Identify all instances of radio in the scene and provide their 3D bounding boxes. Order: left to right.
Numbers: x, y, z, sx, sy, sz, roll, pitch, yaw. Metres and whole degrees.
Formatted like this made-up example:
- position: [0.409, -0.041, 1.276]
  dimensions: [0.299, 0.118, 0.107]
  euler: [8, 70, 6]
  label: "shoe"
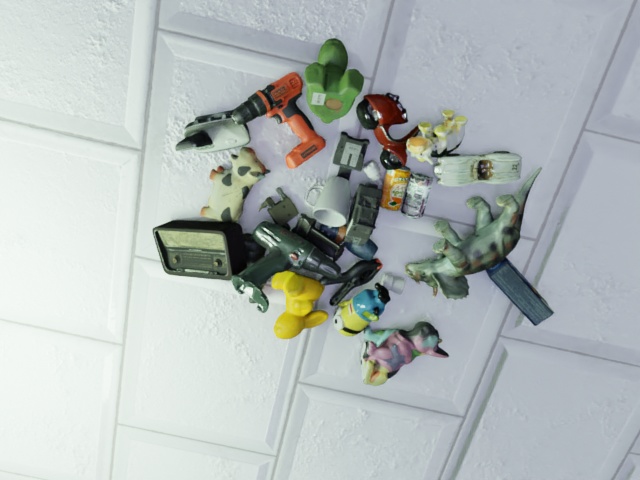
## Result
- position: [-0.292, 0.023, 1.312]
  dimensions: [0.230, 0.073, 0.131]
  euler: [4, 112, 29]
  label: "radio"

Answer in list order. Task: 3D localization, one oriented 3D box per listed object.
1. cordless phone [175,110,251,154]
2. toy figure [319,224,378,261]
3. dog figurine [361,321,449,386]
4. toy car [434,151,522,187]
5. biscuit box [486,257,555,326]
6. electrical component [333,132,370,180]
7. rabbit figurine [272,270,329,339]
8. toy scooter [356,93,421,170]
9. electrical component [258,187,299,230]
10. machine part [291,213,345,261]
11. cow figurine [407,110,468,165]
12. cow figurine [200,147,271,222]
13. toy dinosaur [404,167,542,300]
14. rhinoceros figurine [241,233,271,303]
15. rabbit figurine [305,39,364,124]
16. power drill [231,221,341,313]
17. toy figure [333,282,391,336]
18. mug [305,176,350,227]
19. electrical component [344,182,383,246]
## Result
- position: [-0.240, -0.232, 1.195]
  dimensions: [0.147, 0.184, 0.088]
  euler: [-9, 107, 6]
  label: "cordless phone"
- position: [0.069, -0.002, 1.341]
  dimensions: [0.154, 0.058, 0.064]
  euler: [30, 105, -2]
  label: "toy figure"
- position: [0.225, 0.303, 1.431]
  dimensions: [0.219, 0.108, 0.191]
  euler: [3, 111, -1]
  label: "dog figurine"
- position: [0.370, -0.167, 1.261]
  dimensions: [0.202, 0.056, 0.073]
  euler: [-3, 112, 3]
  label: "toy car"
- position: [0.506, 0.125, 1.370]
  dimensions: [0.063, 0.059, 0.202]
  euler: [-41, 105, 17]
  label: "biscuit box"
- position: [0.067, -0.190, 1.271]
  dimensions: [0.075, 0.048, 0.119]
  euler: [19, 110, -4]
  label: "electrical component"
- position: [-0.062, 0.172, 1.375]
  dimensions: [0.162, 0.122, 0.173]
  euler: [29, 77, -46]
  label: "rabbit figurine"
- position: [0.173, -0.261, 1.222]
  dimensions: [0.135, 0.075, 0.183]
  euler: [-29, 98, -7]
  label: "toy scooter"
- position: [-0.101, -0.070, 1.331]
  dimensions: [0.078, 0.045, 0.102]
  euler: [-42, 109, -12]
  label: "electrical component"
- position: [-0.003, -0.004, 1.312]
  dimensions: [0.139, 0.039, 0.084]
  euler: [37, 131, 5]
  label: "machine part"
- position: [0.256, -0.216, 1.204]
  dimensions: [0.167, 0.068, 0.098]
  euler: [-32, 139, -25]
  label: "cow figurine"
- position: [-0.200, -0.130, 1.288]
  dimensions: [0.127, 0.085, 0.194]
  euler: [21, 109, 1]
  label: "cow figurine"
- position: [0.396, 0.008, 1.303]
  dimensions: [0.405, 0.131, 0.192]
  euler: [-31, 120, 10]
  label: "toy dinosaur"
- position: [-0.175, 0.071, 1.378]
  dimensions: [0.112, 0.073, 0.190]
  euler: [2, 110, -10]
  label: "rhinoceros figurine"
- position: [0.034, -0.349, 1.165]
  dimensions: [0.121, 0.170, 0.159]
  euler: [3, 153, 3]
  label: "rabbit figurine"
- position: [-0.088, 0.070, 1.256]
  dimensions: [0.232, 0.207, 0.086]
  euler: [38, 154, 7]
  label: "power drill"
- position: [0.109, 0.186, 1.386]
  dimensions: [0.089, 0.082, 0.180]
  euler: [45, 119, -10]
  label: "toy figure"
- position: [0.023, -0.099, 1.279]
  dimensions: [0.110, 0.107, 0.080]
  euler: [16, 153, 3]
  label: "mug"
- position: [0.104, -0.067, 1.272]
  dimensions: [0.058, 0.115, 0.134]
  euler: [15, 68, -5]
  label: "electrical component"
